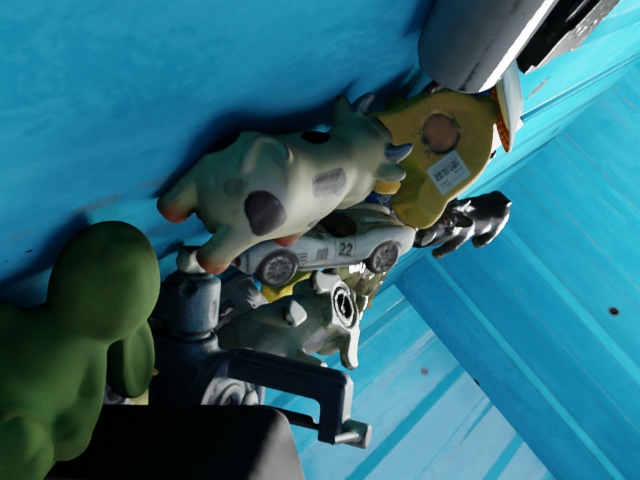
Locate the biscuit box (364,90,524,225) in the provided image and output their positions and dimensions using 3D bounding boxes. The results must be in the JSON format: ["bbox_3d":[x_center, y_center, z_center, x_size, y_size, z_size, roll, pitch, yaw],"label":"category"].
[{"bbox_3d":[0.144,-0.100,0.657,0.202,0.059,0.062,-43,149,19],"label":"biscuit box"}]

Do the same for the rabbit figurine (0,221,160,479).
[{"bbox_3d":[-0.159,0.071,0.343,0.170,0.121,0.159,-51,165,-15],"label":"rabbit figurine"}]

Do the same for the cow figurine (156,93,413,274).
[{"bbox_3d":[-0.012,-0.052,0.415,0.127,0.085,0.195,-40,168,31],"label":"cow figurine"}]

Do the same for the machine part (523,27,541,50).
[{"bbox_3d":[0.193,-0.223,0.497,0.084,0.039,0.139,-45,167,2],"label":"machine part"}]

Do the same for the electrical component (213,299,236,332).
[{"bbox_3d":[-0.147,0.094,0.588,0.102,0.078,0.045,-39,131,-24],"label":"electrical component"}]

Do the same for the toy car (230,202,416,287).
[{"bbox_3d":[-0.001,-0.002,0.520,0.202,0.074,0.056,-4,120,-29],"label":"toy car"}]

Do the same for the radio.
[{"bbox_3d":[-0.124,0.191,0.395,0.230,0.131,0.073,-6,-154,21],"label":"radio"}]

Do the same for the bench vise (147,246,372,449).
[{"bbox_3d":[-0.069,0.119,0.473,0.128,0.241,0.223,15,84,-68],"label":"bench vise"}]

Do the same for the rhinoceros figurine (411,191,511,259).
[{"bbox_3d":[0.188,-0.025,0.760,0.190,0.073,0.112,-9,163,-26],"label":"rhinoceros figurine"}]

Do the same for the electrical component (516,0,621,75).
[{"bbox_3d":[0.268,-0.247,0.589,0.115,0.058,0.134,-29,164,-35],"label":"electrical component"}]

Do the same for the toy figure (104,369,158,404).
[{"bbox_3d":[-0.217,0.173,0.637,0.089,0.082,0.180,-38,174,28],"label":"toy figure"}]

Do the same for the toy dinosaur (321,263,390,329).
[{"bbox_3d":[0.060,0.034,0.835,0.198,0.105,0.471,-63,171,13],"label":"toy dinosaur"}]

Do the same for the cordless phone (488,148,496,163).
[{"bbox_3d":[0.232,-0.169,0.772,0.184,0.089,0.146,-46,172,-28],"label":"cordless phone"}]

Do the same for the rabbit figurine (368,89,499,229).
[{"bbox_3d":[0.100,-0.100,0.566,0.162,0.122,0.173,-46,-176,-13],"label":"rabbit figurine"}]

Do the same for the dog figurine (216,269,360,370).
[{"bbox_3d":[-0.063,0.113,0.637,0.191,0.121,0.172,-17,178,32],"label":"dog figurine"}]

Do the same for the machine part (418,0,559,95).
[{"bbox_3d":[0.127,-0.178,0.360,0.079,0.079,0.243,-35,167,-19],"label":"machine part"}]
